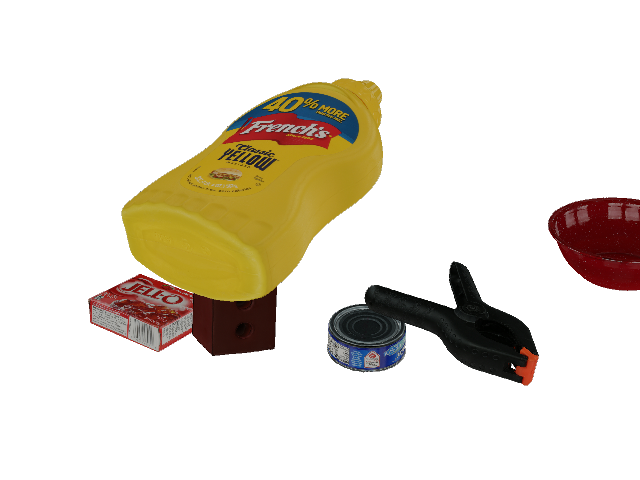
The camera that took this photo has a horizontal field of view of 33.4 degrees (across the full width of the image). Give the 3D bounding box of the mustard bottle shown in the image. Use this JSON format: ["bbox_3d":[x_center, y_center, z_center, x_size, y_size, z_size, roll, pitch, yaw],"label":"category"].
[{"bbox_3d":[-0.019,-0.043,0.617,0.096,0.058,0.191,14,40,31],"label":"mustard bottle"}]

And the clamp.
[{"bbox_3d":[0.138,0.071,0.973,0.120,0.039,0.172,-27,45,-36],"label":"clamp"}]

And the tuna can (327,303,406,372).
[{"bbox_3d":[0.050,0.104,1.157,0.086,0.034,0.086,0,29,0],"label":"tuna can"}]

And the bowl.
[{"bbox_3d":[0.327,0.009,1.158,0.162,0.055,0.162,-2,27,1],"label":"bowl"}]

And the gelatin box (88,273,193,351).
[{"bbox_3d":[-0.162,0.066,1.010,0.089,0.030,0.073,19,27,28],"label":"gelatin box"}]

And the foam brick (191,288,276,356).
[{"bbox_3d":[-0.065,0.040,0.808,0.052,0.078,0.051,-4,14,-23],"label":"foam brick"}]
